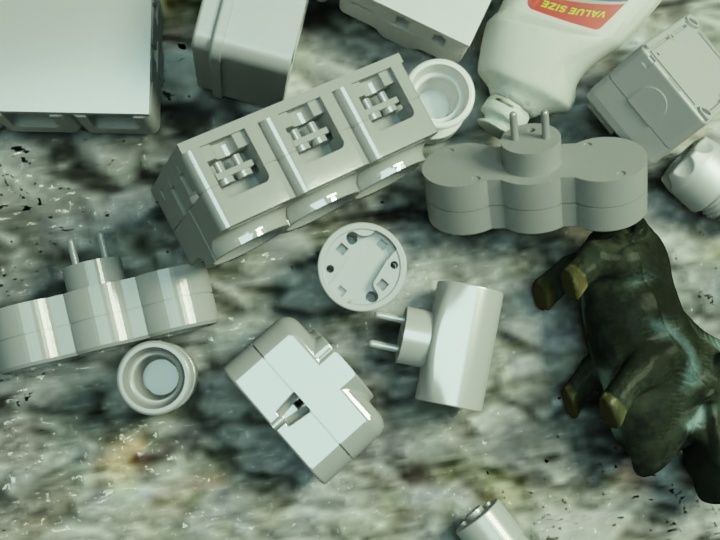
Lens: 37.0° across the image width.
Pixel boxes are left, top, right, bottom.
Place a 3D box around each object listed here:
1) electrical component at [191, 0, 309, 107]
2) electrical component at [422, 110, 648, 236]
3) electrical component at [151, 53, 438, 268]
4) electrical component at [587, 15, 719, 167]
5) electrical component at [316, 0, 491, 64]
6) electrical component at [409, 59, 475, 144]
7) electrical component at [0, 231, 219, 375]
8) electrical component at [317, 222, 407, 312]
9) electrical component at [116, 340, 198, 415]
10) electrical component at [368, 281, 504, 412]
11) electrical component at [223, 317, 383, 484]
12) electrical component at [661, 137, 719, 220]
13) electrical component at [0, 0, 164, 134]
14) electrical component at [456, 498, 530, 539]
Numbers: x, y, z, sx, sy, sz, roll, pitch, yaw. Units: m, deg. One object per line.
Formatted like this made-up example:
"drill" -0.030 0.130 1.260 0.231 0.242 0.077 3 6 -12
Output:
"electrical component" -0.065 -0.150 0.661 0.057 0.113 0.078 14 84 -5
"electrical component" 0.107 -0.066 0.666 0.138 0.052 0.073 -1 127 13
"electrical component" -0.038 -0.061 0.646 0.150 0.089 0.061 -27 88 -24
"electrical component" 0.198 -0.115 0.692 0.061 0.061 0.096 51 44 3
"electrical component" 0.004 -0.223 0.698 0.186 0.060 0.105 25 84 -1
"electrical component" 0.048 -0.107 0.693 0.045 0.055 0.045 0 85 -4
"electrical component" -0.164 0.013 0.671 0.138 0.052 0.073 -14 86 -5
"electrical component" 0.000 0.000 0.685 0.055 0.047 0.055 0 85 -4
"electrical component" -0.125 0.067 0.667 0.045 0.055 0.045 0 85 -4
"electrical component" 0.046 0.045 0.686 0.079 0.043 0.077 12 84 -2
"electrical component" -0.032 0.077 0.673 0.059 0.053 0.095 -41 89 -6
"electrical component" 0.233 -0.054 0.706 0.062 0.043 0.043 43 84 0
"electrical component" -0.203 -0.135 0.676 0.150 0.061 0.089 1 85 -4
"electrical component" 0.092 0.178 0.679 0.044 0.044 0.065 -37 84 -6
